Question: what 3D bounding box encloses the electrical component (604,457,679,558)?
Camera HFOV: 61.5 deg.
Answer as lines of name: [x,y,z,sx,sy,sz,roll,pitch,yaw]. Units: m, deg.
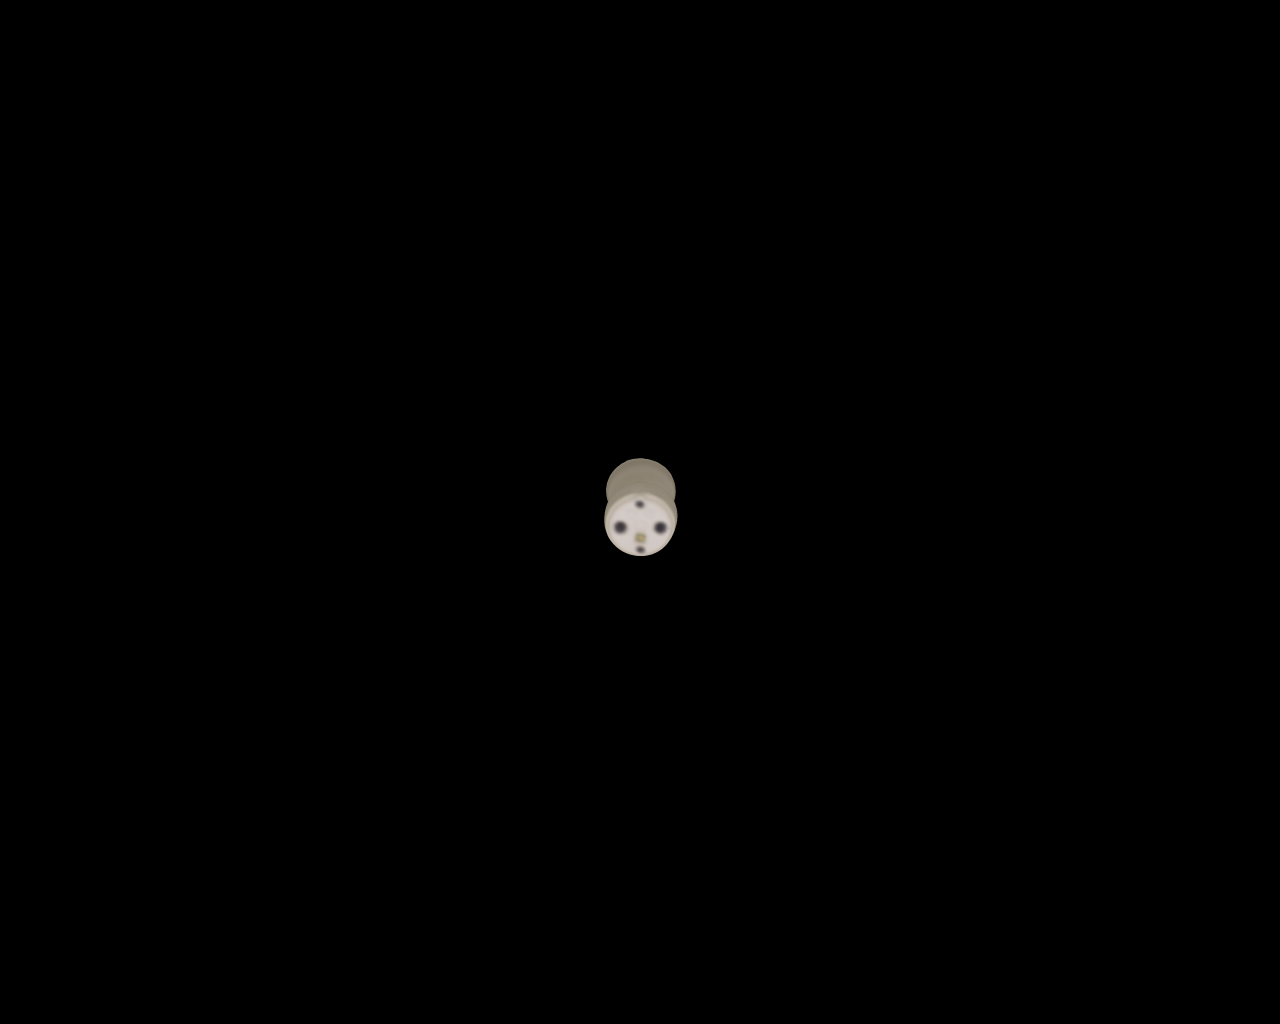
electrical component: [0.001,-0.003,0.650,0.045,0.044,0.055,0,25,0]
